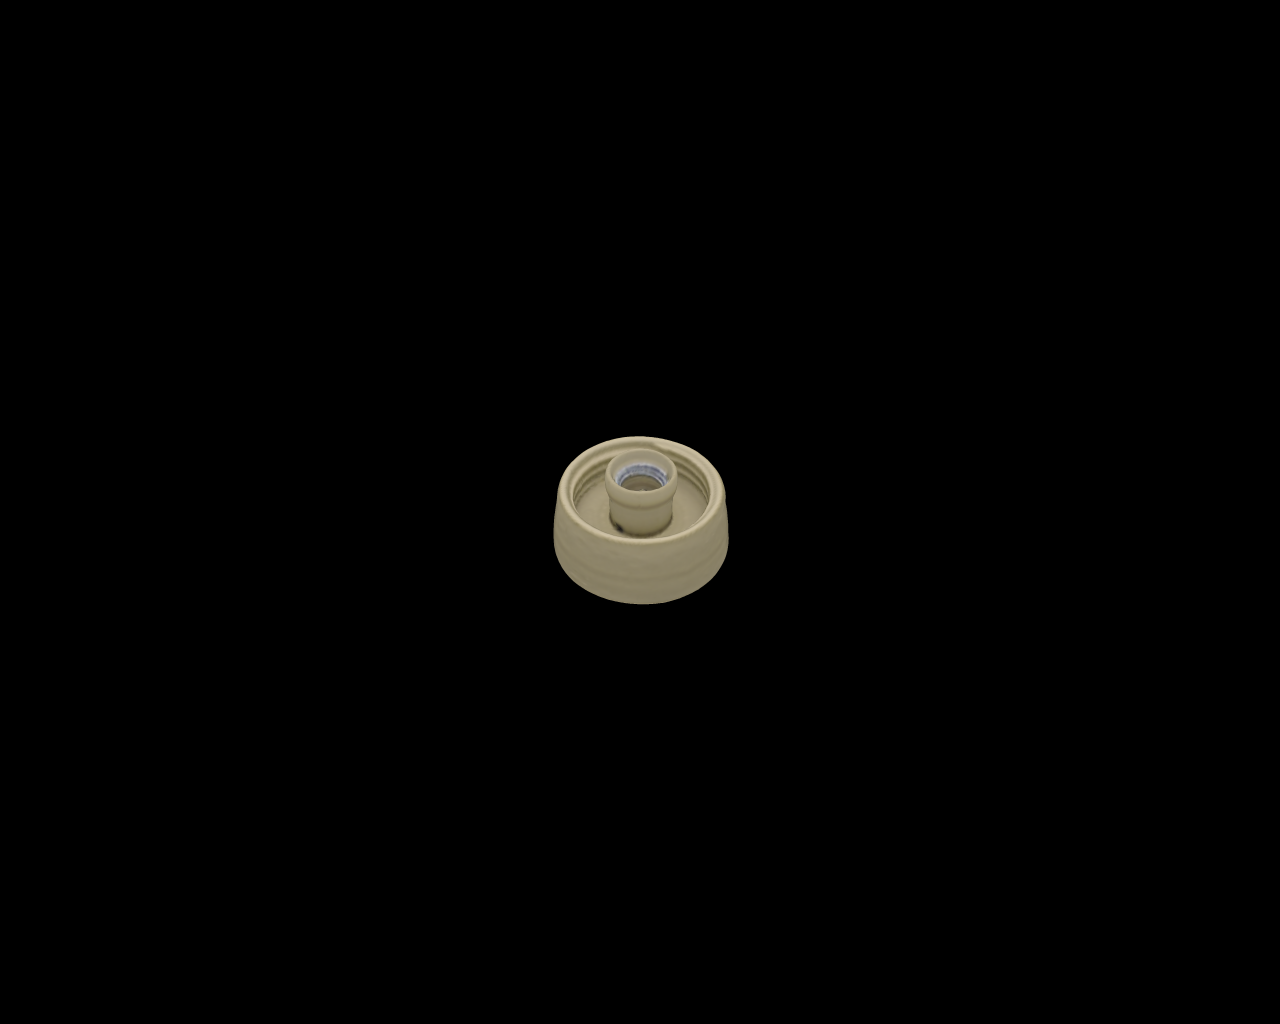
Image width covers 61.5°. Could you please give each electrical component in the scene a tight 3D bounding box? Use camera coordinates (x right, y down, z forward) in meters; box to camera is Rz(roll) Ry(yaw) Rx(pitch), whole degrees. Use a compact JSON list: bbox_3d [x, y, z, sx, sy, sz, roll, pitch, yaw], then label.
[{"bbox_3d":[0.001,-0.003,0.650,0.108,0.060,0.108,0,42,0],"label":"electrical component"}]
